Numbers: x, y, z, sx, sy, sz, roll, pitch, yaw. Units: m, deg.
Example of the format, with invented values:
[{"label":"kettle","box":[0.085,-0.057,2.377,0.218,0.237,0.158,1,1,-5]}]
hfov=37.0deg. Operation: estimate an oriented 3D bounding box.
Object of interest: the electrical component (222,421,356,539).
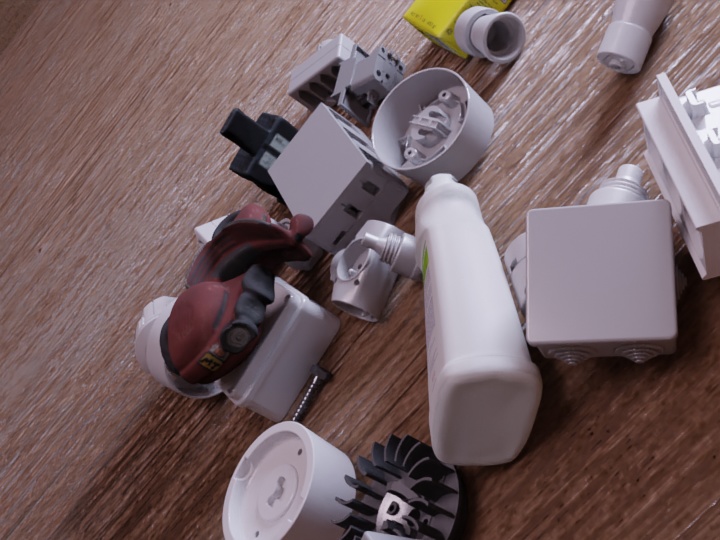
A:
[{"label":"electrical component","box":[-0.049,0.178,0.831,0.108,0.060,0.108,-35,38,33]}]

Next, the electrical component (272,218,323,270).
[{"label":"electrical component","box":[-0.068,-0.029,1.037,0.043,0.062,0.043,-35,38,33]}]

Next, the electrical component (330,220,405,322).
[{"label":"electrical component","box":[0.000,0.000,0.934,0.079,0.044,0.077,4,66,56]}]

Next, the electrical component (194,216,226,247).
[{"label":"electrical component","box":[-0.115,-0.013,1.087,0.076,0.083,0.047,-23,27,-16]}]

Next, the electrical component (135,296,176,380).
[{"label":"electrical component","box":[-0.192,0.070,1.108,0.080,0.080,0.051,-50,27,13]}]

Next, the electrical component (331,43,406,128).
[{"label":"electrical component","box":[0.010,-0.192,1.091,0.064,0.042,0.081,-18,50,42]}]

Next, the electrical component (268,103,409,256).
[{"label":"electrical component","box":[-0.021,-0.082,1.018,0.089,0.062,0.150,-51,32,12]}]

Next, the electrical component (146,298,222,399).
[{"label":"electrical component","box":[-0.159,0.074,1.044,0.064,0.099,0.099,24,83,52]}]

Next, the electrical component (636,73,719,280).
[{"label":"electrical component","box":[0.219,-0.059,0.656,0.063,0.078,0.121,-16,43,8]}]

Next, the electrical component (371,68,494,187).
[{"label":"electrical component","box":[0.064,-0.121,0.931,0.099,0.064,0.099,-35,38,33]}]

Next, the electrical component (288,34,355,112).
[{"label":"electrical component","box":[-0.031,-0.224,1.171,0.083,0.047,0.075,-29,41,38]}]

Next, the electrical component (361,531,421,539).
[{"label":"electrical component","box":[0.044,0.203,0.645,0.100,0.100,0.048,40,109,59]}]

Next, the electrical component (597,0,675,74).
[{"label":"electrical component","box":[0.205,-0.182,0.811,0.044,0.044,0.065,13,79,57]}]

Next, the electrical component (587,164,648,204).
[{"label":"electrical component","box":[0.176,-0.042,0.728,0.048,0.048,0.062,-11,47,50]}]

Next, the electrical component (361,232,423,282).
[{"label":"electrical component","box":[0.031,-0.015,0.884,0.035,0.061,0.035,-159,90,-88]}]

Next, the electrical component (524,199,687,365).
[{"label":"electrical component","box":[0.151,0.008,0.668,0.100,0.048,0.099,-4,70,18]}]

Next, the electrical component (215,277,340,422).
[{"label":"electrical component","box":[-0.080,0.069,0.973,0.113,0.057,0.078,-58,31,0]}]

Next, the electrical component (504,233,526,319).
[{"label":"electrical component","box":[0.131,0.005,0.739,0.055,0.055,0.047,-37,41,30]}]

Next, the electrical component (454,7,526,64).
[{"label":"electrical component","box":[0.115,-0.210,0.957,0.045,0.045,0.055,-56,31,3]}]
